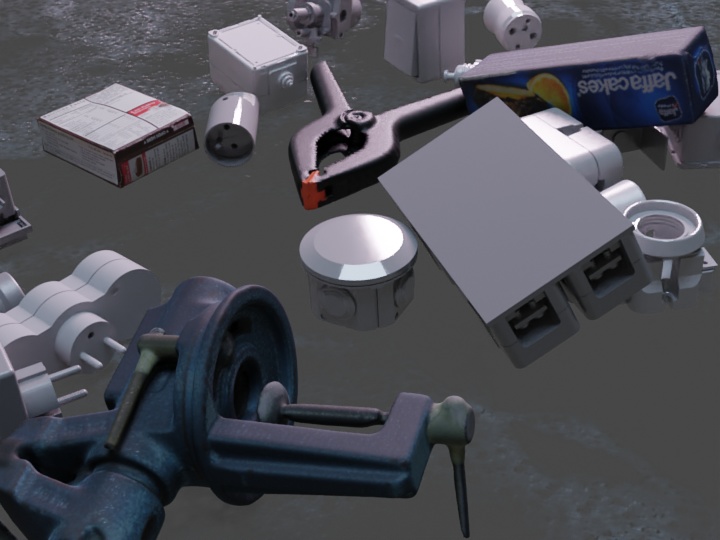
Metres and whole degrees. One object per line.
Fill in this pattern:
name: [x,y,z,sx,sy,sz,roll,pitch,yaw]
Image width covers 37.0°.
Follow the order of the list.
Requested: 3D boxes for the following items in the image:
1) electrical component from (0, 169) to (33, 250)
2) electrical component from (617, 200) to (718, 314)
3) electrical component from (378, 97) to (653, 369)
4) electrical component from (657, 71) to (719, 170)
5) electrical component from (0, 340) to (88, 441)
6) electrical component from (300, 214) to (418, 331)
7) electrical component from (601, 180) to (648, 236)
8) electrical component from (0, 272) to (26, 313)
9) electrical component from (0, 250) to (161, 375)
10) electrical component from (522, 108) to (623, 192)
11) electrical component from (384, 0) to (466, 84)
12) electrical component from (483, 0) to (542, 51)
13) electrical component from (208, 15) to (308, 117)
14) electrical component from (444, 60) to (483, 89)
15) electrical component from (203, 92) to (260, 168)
electrical component: [-0.323,-0.035,0.808,0.121,0.063,0.079,-27,41,-30]
electrical component: [0.203,-0.011,0.733,0.078,0.057,0.058,-8,35,-6]
electrical component: [0.101,-0.028,0.729,0.105,0.060,0.186,-34,39,2]
electrical component: [0.302,-0.128,0.897,0.100,0.048,0.099,-2,35,2]
electrical component: [-0.196,0.077,0.622,0.076,0.083,0.047,-20,38,-22]
electrical component: [0.000,0.000,0.741,0.080,0.051,0.080,-2,35,2]
electrical component: [0.176,-0.038,0.784,0.055,0.045,0.045,-15,37,-15]
electrical component: [-0.253,0.029,0.733,0.046,0.040,0.040,-32,44,-26]
electrical component: [-0.182,0.043,0.694,0.074,0.052,0.138,25,45,34]
electrical component: [0.151,-0.082,0.841,0.059,0.053,0.095,-19,38,-21]
electrical component: [0.060,-0.235,1.028,0.061,0.096,0.062,-21,39,-22]
electrical component: [0.154,-0.248,1.083,0.045,0.045,0.055,-11,36,-10]
electrical component: [-0.092,-0.186,1.009,0.062,0.061,0.096,-26,49,-29]
electrical component: [0.117,-0.175,0.987,0.078,0.040,0.040,6,36,14]
electrical component: [-0.111,-0.128,0.939,0.043,0.043,0.081,-3,35,1]
